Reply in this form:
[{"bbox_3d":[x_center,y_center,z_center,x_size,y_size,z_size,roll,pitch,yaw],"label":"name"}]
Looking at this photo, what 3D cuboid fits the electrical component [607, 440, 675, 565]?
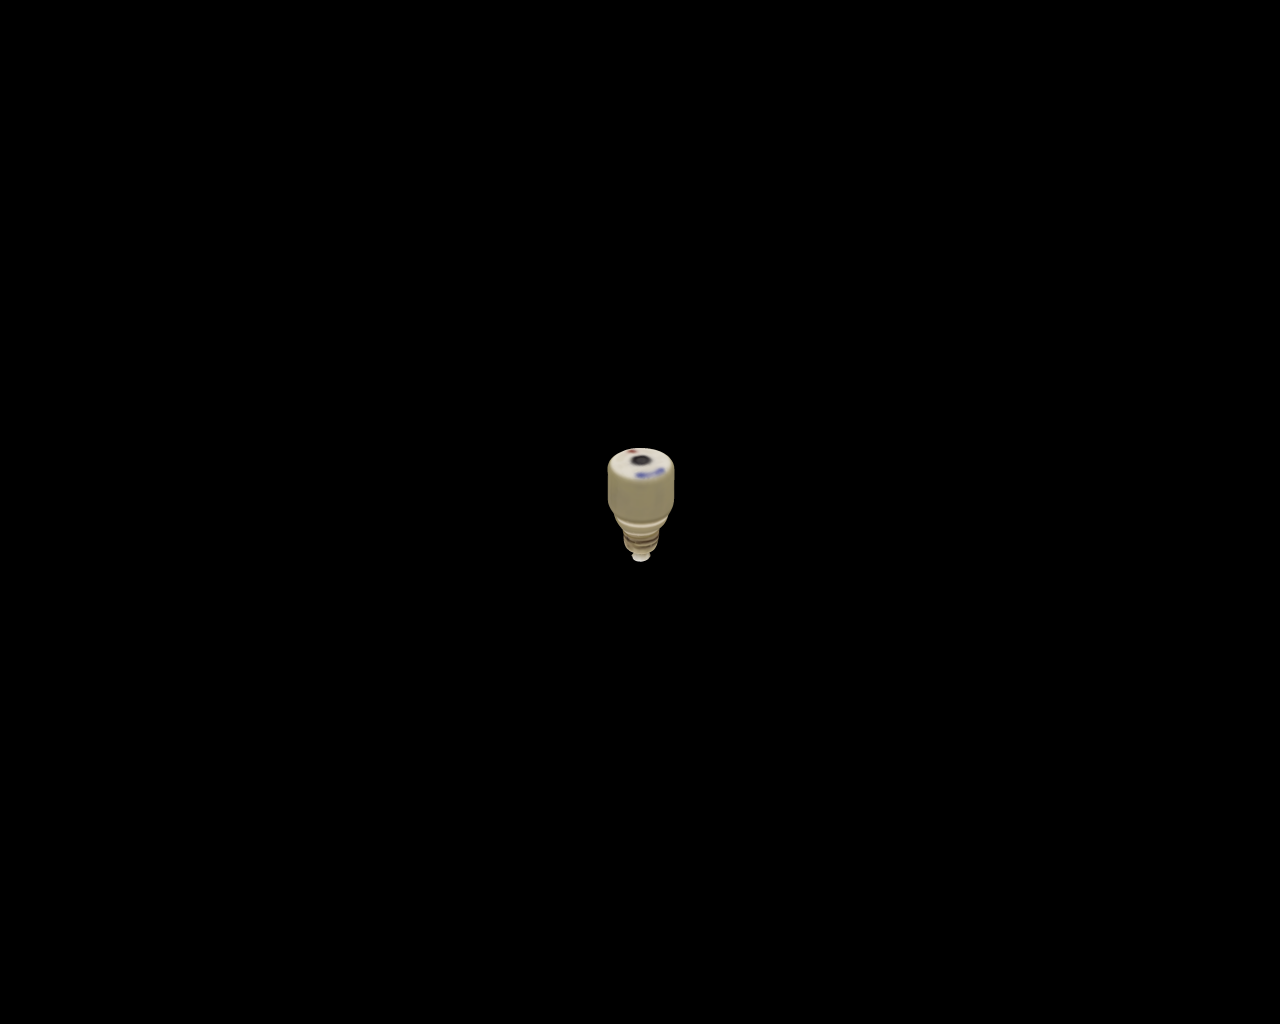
[{"bbox_3d":[0.001,-0.003,0.650,0.040,0.078,0.040,0,34,0],"label":"electrical component"}]
